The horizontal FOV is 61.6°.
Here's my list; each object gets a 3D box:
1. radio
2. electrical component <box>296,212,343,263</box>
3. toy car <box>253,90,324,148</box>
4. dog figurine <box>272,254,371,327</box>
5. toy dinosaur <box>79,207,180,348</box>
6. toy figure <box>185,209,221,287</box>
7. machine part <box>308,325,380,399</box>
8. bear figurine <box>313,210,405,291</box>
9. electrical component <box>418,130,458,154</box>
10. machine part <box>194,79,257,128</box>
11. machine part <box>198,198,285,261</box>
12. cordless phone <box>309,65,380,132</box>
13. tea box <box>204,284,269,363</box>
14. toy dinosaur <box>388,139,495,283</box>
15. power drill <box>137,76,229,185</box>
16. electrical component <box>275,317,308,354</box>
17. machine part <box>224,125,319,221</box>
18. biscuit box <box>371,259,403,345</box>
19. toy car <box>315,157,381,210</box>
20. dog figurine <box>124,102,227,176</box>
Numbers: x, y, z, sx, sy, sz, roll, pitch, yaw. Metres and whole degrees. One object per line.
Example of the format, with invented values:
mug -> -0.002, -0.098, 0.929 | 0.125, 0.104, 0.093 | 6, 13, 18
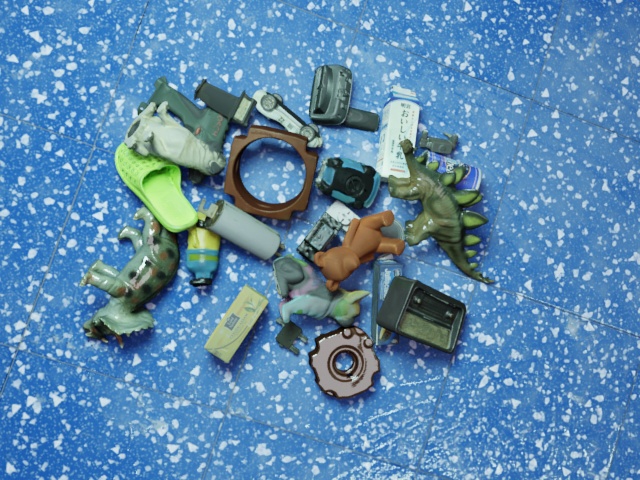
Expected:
radio -> 0.246, 0.176, 1.272 | 0.229, 0.073, 0.131 | 26, 82, -39
electrical component -> -0.003, -0.004, 1.267 | 0.058, 0.134, 0.115 | 36, 86, -2
toy car -> -0.075, -0.289, 1.296 | 0.202, 0.073, 0.056 | 39, 110, -5
dog figurine -> 0.005, 0.119, 1.282 | 0.219, 0.108, 0.191 | -8, 86, -12
toy dinosaur -> -0.401, 0.063, 1.230 | 0.192, 0.131, 0.405 | 42, 76, -20
toy figure -> -0.271, 0.018, 1.261 | 0.089, 0.082, 0.180 | 1, 80, -26
machine part -> 0.059, 0.296, 1.304 | 0.179, 0.056, 0.179 | 0, 89, -7
bear figurine -> 0.086, 0.026, 1.224 | 0.196, 0.132, 0.120 | -43, 119, -40
electrical component -> 0.296, -0.248, 1.351 | 0.102, 0.078, 0.045 | 9, 111, -1
machine part -> -0.220, -0.320, 1.239 | 0.139, 0.039, 0.084 | 23, 89, -13
machine part -> -0.177, -0.021, 1.242 | 0.243, 0.079, 0.079 | 31, 84, -34
cordless phone -> 0.071, -0.347, 1.328 | 0.184, 0.089, 0.146 | 10, 86, -18
tea box -> -0.194, 0.191, 1.255 | 0.068, 0.098, 0.169 | 33, 83, -6
toy dinosaur -> 0.293, -0.052, 1.277 | 0.199, 0.105, 0.470 | -16, 126, 19
power drill -> -0.320, -0.272, 1.266 | 0.207, 0.086, 0.232 | 28, 83, -2
electrical component -> -0.078, 0.231, 1.306 | 0.094, 0.021, 0.063 | 39, 84, -5
machine part -> -0.113, -0.157, 1.255 | 0.202, 0.087, 0.200 | 13, 107, 0
biscuit box -> 0.161, 0.150, 1.299 | 0.059, 0.063, 0.202 | 0, 101, -7
toy car -> 0.056, -0.143, 1.294 | 0.161, 0.103, 0.109 | 14, 99, -23
dog figurine -> -0.321, -0.203, 1.202 | 0.190, 0.173, 0.121 | 37, 77, -39
